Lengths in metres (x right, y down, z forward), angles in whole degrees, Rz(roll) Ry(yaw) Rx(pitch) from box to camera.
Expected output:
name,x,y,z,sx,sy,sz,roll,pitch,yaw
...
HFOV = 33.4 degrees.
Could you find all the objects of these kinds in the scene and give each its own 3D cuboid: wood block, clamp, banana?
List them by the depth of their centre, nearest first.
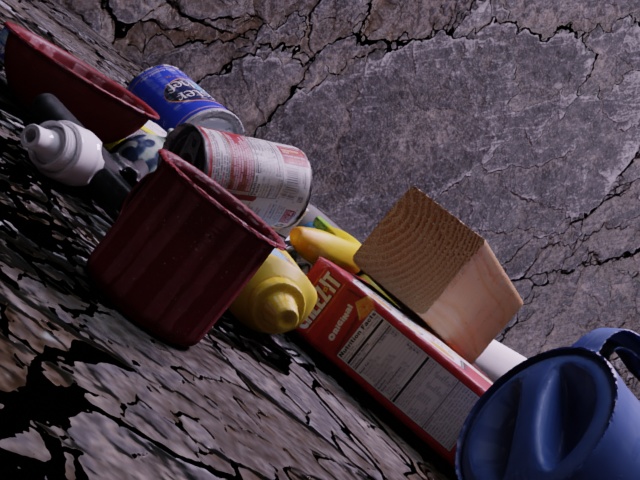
name,x,y,z,sx,sy,sz,roll,pitch,yaw
clamp,-0.157,-0.046,0.842,0.120,0.039,0.172,27,17,-46
banana,0.010,0.010,1.015,0.069,0.037,0.197,29,4,3
wood block,0.118,0.040,1.026,0.091,0.090,0.206,39,-2,27

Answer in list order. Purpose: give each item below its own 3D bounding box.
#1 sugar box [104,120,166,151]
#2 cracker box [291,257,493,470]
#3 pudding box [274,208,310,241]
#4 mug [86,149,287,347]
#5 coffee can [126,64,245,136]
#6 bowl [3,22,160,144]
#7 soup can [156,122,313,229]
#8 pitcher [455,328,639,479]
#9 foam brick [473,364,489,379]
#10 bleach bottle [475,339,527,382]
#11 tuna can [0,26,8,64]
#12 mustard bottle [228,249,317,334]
name,x,y,z,sx,sy,sz,roll,pitch,yaw
sugar box,-0.198,-0.110,1.137,0.093,0.048,0.176,41,1,22
cracker box,0.078,0.114,0.918,0.214,0.072,0.164,39,2,17
pudding box,-0.070,-0.021,0.963,0.039,0.090,0.113,43,6,35
mug,-0.086,0.001,0.625,0.093,0.081,0.117,34,6,-47
coffee can,-0.173,-0.146,1.340,0.140,0.103,0.102,42,5,41
bowl,-0.229,-0.133,0.977,0.162,0.055,0.162,32,6,-4
soup can,-0.064,-0.047,0.815,0.102,0.068,0.069,8,23,-39
pitcher,0.226,0.191,0.778,0.242,0.149,0.145,44,22,-23
foam brick,0.154,0.157,1.236,0.053,0.051,0.078,38,4,-25
bleach bottle,0.167,0.137,1.320,0.103,0.068,0.250,-16,-39,44
tuna can,-0.308,-0.191,1.136,0.086,0.034,0.086,38,4,-4
mustard bottle,-0.052,0.025,0.830,0.096,0.058,0.192,34,5,-26
